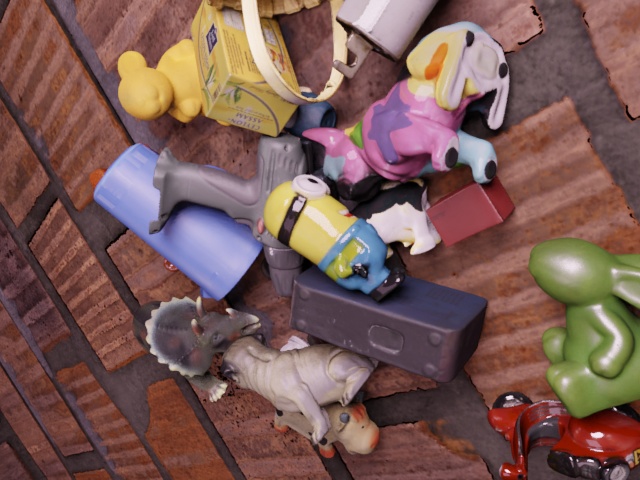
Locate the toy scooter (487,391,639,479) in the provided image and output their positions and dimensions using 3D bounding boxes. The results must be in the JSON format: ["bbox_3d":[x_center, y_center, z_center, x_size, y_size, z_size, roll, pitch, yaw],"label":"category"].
[{"bbox_3d":[0.276,0.238,0.620,0.184,0.135,0.075,-1,110,36],"label":"toy scooter"}]

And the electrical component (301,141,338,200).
[{"bbox_3d":[-0.013,-0.082,0.737,0.075,0.048,0.119,9,117,33],"label":"electrical component"}]

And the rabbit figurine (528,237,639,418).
[{"bbox_3d":[0.282,0.072,0.540,0.159,0.121,0.170,-23,99,35],"label":"rabbit figurine"}]

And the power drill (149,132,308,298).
[{"bbox_3d":[-0.114,-0.031,0.705,0.207,0.086,0.231,10,115,-1],"label":"power drill"}]

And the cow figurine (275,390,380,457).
[{"bbox_3d":[0.011,0.289,0.888,0.195,0.085,0.127,17,128,31],"label":"cow figurine"}]

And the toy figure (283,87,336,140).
[{"bbox_3d":[-0.051,-0.178,0.715,0.155,0.057,0.064,25,86,27],"label":"toy figure"}]

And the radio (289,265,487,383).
[{"bbox_3d":[0.082,0.093,0.683,0.230,0.131,0.073,14,110,25],"label":"radio"}]

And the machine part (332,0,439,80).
[{"bbox_3d":[0.091,-0.261,0.507,0.079,0.079,0.243,37,104,17],"label":"machine part"}]

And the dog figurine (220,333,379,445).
[{"bbox_3d":[-0.031,0.176,0.784,0.191,0.172,0.121,39,160,14],"label":"dog figurine"}]

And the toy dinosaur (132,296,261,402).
[{"bbox_3d":[-0.260,0.161,0.942,0.405,0.131,0.192,5,142,47],"label":"toy dinosaur"}]

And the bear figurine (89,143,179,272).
[{"bbox_3d":[-0.270,-0.047,0.900,0.120,0.132,0.196,-27,87,8],"label":"bear figurine"}]

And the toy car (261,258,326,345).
[{"bbox_3d":[-0.021,0.086,0.828,0.089,0.053,0.202,-33,92,46],"label":"toy car"}]

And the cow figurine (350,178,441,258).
[{"bbox_3d":[0.065,-0.019,0.687,0.167,0.068,0.098,-13,94,30],"label":"cow figurine"}]

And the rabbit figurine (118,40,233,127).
[{"bbox_3d":[-0.208,-0.216,0.736,0.163,0.173,0.121,18,126,24],"label":"rabbit figurine"}]

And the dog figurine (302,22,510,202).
[{"bbox_3d":[0.082,-0.133,0.599,0.219,0.108,0.191,13,100,46],"label":"dog figurine"}]

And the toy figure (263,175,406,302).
[{"bbox_3d":[0.014,0.000,0.624,0.180,0.089,0.082,45,169,5],"label":"toy figure"}]

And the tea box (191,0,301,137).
[{"bbox_3d":[-0.092,-0.215,0.647,0.068,0.098,0.170,-46,46,40],"label":"tea box"}]
